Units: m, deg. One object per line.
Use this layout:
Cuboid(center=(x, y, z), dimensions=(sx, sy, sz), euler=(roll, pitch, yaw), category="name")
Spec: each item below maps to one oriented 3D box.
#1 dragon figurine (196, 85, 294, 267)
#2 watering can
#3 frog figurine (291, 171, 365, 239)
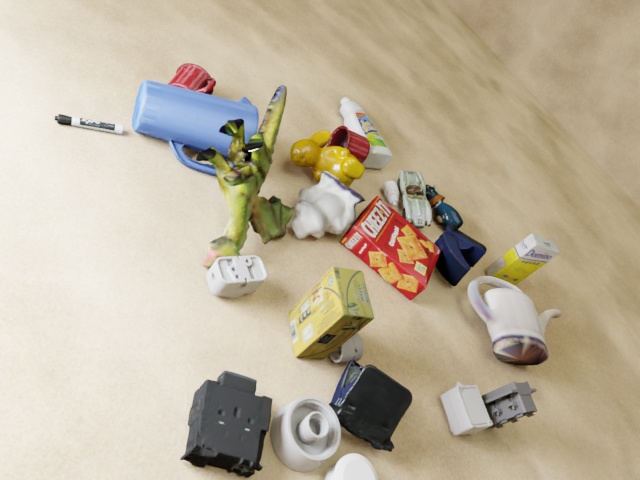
Cuboid(center=(-0.120, -0.112, 1.038), dimensions=(0.419, 0.122, 0.237), euler=(-58, 142, -37), category="dragon figurine")
Cuboid(center=(0.510, 0.208, 1.284), dimensions=(0.346, 0.102, 0.230), euler=(21, 45, -22), category="watering can")
Cuboid(center=(0.004, -0.058, 1.153), dimensions=(0.136, 0.122, 0.161), euler=(42, 75, -17), category="frog figurine")
